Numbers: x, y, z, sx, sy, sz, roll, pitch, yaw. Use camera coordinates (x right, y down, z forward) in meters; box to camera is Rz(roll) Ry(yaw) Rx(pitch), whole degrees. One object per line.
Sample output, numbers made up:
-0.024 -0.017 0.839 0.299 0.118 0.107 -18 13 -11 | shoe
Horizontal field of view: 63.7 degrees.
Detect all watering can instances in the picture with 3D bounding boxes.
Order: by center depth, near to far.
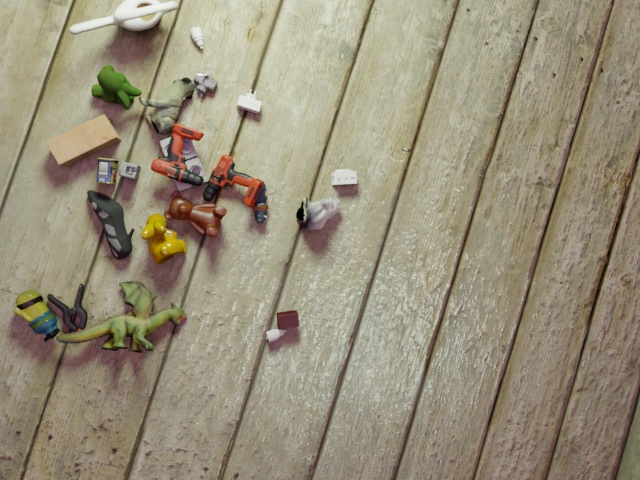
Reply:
-0.643 -0.742 1.712 0.349 0.227 0.102 -18 114 -10 | watering can

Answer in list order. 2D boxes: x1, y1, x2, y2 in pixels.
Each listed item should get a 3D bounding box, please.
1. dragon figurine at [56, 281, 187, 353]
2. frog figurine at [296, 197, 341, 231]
-0.676 0.264 1.797 0.410 0.120 0.246 11 72 -14 | dragon figurine
0.006 -0.096 1.913 0.159 0.125 0.134 1 125 -20 | frog figurine
